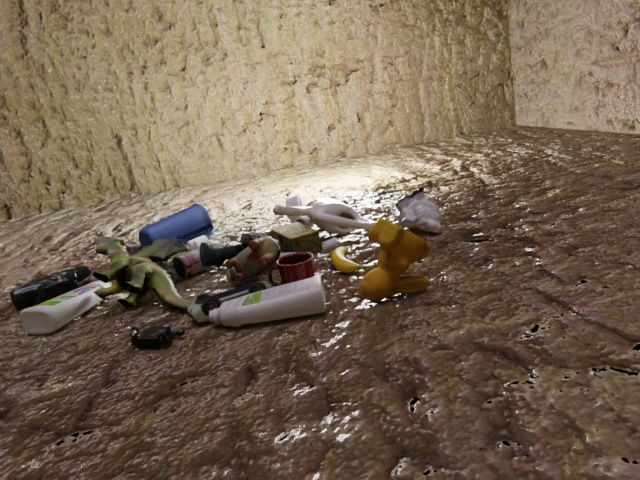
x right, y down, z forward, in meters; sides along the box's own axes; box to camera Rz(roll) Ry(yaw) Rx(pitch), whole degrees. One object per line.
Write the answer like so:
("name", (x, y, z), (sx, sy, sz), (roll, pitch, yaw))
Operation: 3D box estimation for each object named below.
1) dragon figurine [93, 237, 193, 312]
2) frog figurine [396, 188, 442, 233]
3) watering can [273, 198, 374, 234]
("dragon figurine", (-0.449, 0.067, 1.370), (0.411, 0.119, 0.248), (13, 42, 17))
("frog figurine", (0.315, -0.066, 1.568), (0.138, 0.120, 0.162), (-10, 48, -37))
("watering can", (0.005, -0.083, 1.656), (0.347, 0.103, 0.226), (10, 8, -16))
